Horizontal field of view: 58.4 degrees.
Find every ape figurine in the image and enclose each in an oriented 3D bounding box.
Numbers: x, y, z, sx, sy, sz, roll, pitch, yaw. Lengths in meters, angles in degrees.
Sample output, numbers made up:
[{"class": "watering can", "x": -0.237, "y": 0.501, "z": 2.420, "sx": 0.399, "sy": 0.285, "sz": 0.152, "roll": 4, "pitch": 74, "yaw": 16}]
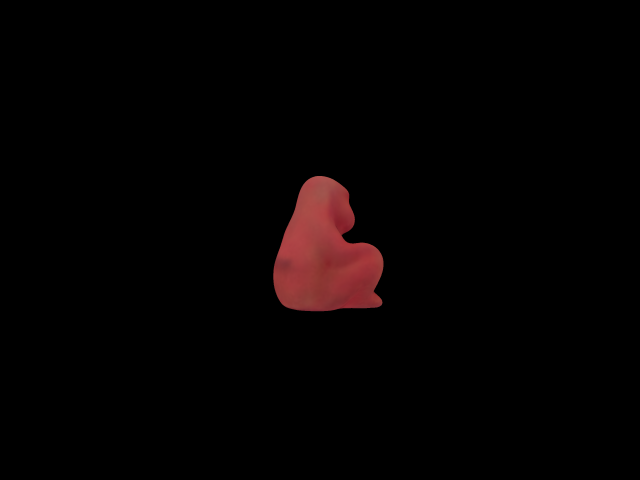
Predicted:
[{"class": "ape figurine", "x": 0.004, "y": 0.001, "z": 0.400, "sx": 0.076, "sy": 0.092, "sz": 0.077, "roll": -1, "pitch": 4, "yaw": -23}]
